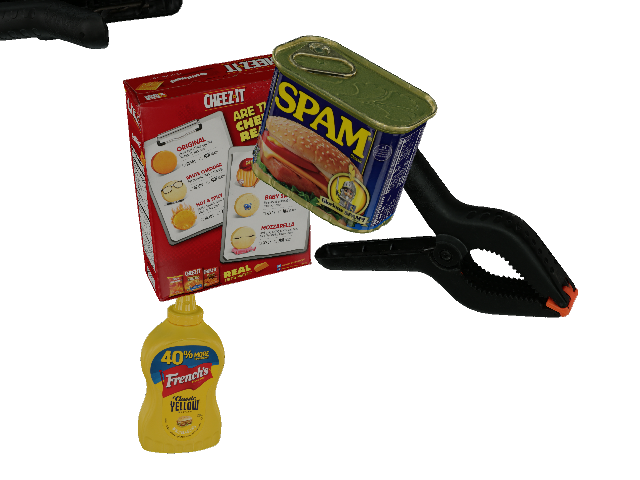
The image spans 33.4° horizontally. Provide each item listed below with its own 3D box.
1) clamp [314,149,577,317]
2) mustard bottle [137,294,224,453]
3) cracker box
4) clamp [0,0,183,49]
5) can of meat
[{"bbox_3d":[0.099,-0.007,0.815,0.210,0.165,0.036,23,44,15],"label":"clamp"},{"bbox_3d":[-0.160,0.149,1.235,0.096,0.192,0.058,0,18,-16],"label":"mustard bottle"},{"bbox_3d":[-0.095,-0.061,1.031,0.164,0.214,0.072,-14,34,-19],"label":"cracker box"},{"bbox_3d":[-0.191,-0.172,0.798,0.172,0.039,0.120,12,23,28],"label":"clamp"},{"bbox_3d":[0.010,-0.064,0.656,0.102,0.084,0.057,33,39,21],"label":"can of meat"}]
